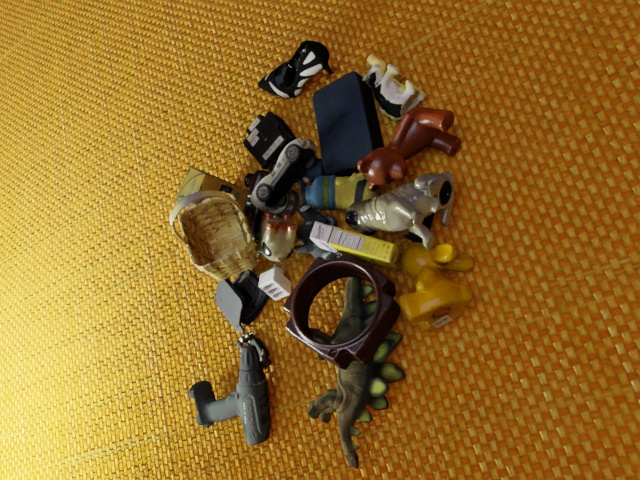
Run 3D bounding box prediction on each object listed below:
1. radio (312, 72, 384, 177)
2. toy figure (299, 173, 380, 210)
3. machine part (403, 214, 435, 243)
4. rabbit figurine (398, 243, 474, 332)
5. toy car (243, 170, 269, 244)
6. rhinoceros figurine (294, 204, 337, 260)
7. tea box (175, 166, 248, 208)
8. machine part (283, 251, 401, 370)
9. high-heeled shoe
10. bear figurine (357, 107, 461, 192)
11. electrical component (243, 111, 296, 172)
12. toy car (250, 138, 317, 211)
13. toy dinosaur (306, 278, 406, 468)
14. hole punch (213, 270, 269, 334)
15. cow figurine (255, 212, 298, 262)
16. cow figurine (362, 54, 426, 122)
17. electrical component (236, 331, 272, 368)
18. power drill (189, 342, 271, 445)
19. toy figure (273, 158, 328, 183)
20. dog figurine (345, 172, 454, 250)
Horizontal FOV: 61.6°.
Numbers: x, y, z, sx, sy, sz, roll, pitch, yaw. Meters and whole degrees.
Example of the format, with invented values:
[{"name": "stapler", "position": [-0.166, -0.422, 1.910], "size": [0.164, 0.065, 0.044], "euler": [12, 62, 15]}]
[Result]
[{"name": "radio", "position": [0.065, -0.257, 1.243], "size": [0.131, 0.073, 0.229], "euler": [-19, 70, 28]}, {"name": "toy figure", "position": [0.044, -0.102, 1.202], "size": [0.180, 0.082, 0.089], "euler": [-4, 95, 6]}, {"name": "machine part", "position": [0.222, -0.061, 1.130], "size": [0.084, 0.039, 0.138], "euler": [17, 88, 27]}, {"name": "rabbit figurine", "position": [0.218, 0.071, 1.065], "size": [0.162, 0.121, 0.173], "euler": [-44, 43, 24]}, {"name": "toy car", "position": [-0.171, -0.080, 1.363], "size": [0.089, 0.053, 0.202], "euler": [15, 88, 30]}, {"name": "rhinoceros figurine", "position": [-0.003, -0.004, 1.233], "size": [0.112, 0.073, 0.190], "euler": [-44, 62, 18]}, {"name": "tea box", "position": [-0.270, -0.111, 1.357], "size": [0.068, 0.169, 0.098], "euler": [27, 96, 34]}, {"name": "machine part", "position": [0.042, 0.137, 1.080], "size": [0.202, 0.087, 0.201], "euler": [29, 77, 30]}, {"name": "high-heeled shoe", "position": [-0.081, -0.420, 1.318], "size": [0.249, 0.145, 0.086], "euler": [-5, 77, 28]}, {"name": "bear figurine", "position": [0.178, -0.179, 1.105], "size": [0.132, 0.120, 0.196], "euler": [29, 72, 36]}, {"name": "electrical component", "position": [-0.129, -0.256, 1.367], "size": [0.115, 0.058, 0.134], "euler": [-44, 62, 15]}, {"name": "toy car", "position": [-0.082, -0.150, 1.241], "size": [0.201, 0.073, 0.056], "euler": [-52, 58, 15]}, {"name": "toy dinosaur", "position": [0.073, 0.227, 1.131], "size": [0.199, 0.105, 0.471], "euler": [-10, 71, 22]}, {"name": "hole punch", "position": [-0.194, 0.142, 1.323], "size": [0.142, 0.092, 0.115], "euler": [43, 132, 27]}, {"name": "cow figurine", "position": [-0.105, 0.001, 1.250], "size": [0.195, 0.085, 0.127], "euler": [-129, 48, -71]}, {"name": "cow figurine", "position": [0.150, -0.343, 1.213], "size": [0.098, 0.068, 0.167], "euler": [-51, 59, 20]}, {"name": "electrical component", "position": [-0.161, 0.268, 1.291], "size": [0.078, 0.045, 0.102], "euler": [-42, 63, 16]}, {"name": "power drill", "position": [-0.207, 0.362, 1.267], "size": [0.207, 0.086, 0.232], "euler": [-14, 90, 26]}, {"name": "toy figure", "position": [-0.047, -0.167, 1.300], "size": [0.155, 0.064, 0.057], "euler": [5, 124, 36]}, {"name": "dog figurine", "position": [0.159, -0.079, 1.091], "size": [0.191, 0.121, 0.172], "euler": [17, 53, 40]}]
